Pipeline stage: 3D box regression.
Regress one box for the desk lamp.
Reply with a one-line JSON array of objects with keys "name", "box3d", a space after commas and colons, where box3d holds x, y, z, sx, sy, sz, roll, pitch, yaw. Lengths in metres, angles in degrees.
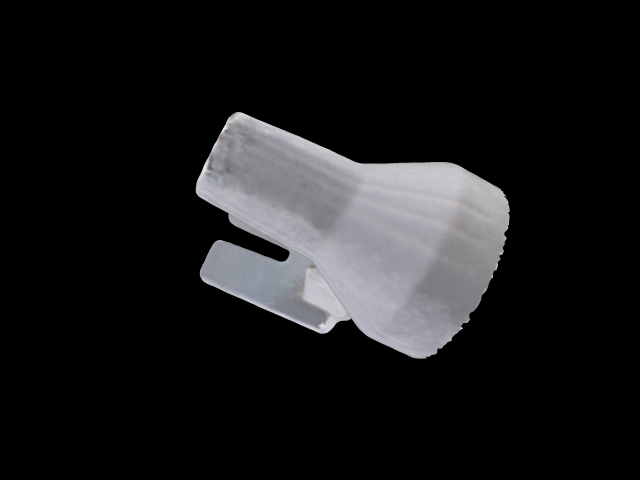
[{"name": "desk lamp", "box3d": [0.004, 0.001, 0.400, 0.203, 0.213, 0.118, 21, 72, 7]}]
